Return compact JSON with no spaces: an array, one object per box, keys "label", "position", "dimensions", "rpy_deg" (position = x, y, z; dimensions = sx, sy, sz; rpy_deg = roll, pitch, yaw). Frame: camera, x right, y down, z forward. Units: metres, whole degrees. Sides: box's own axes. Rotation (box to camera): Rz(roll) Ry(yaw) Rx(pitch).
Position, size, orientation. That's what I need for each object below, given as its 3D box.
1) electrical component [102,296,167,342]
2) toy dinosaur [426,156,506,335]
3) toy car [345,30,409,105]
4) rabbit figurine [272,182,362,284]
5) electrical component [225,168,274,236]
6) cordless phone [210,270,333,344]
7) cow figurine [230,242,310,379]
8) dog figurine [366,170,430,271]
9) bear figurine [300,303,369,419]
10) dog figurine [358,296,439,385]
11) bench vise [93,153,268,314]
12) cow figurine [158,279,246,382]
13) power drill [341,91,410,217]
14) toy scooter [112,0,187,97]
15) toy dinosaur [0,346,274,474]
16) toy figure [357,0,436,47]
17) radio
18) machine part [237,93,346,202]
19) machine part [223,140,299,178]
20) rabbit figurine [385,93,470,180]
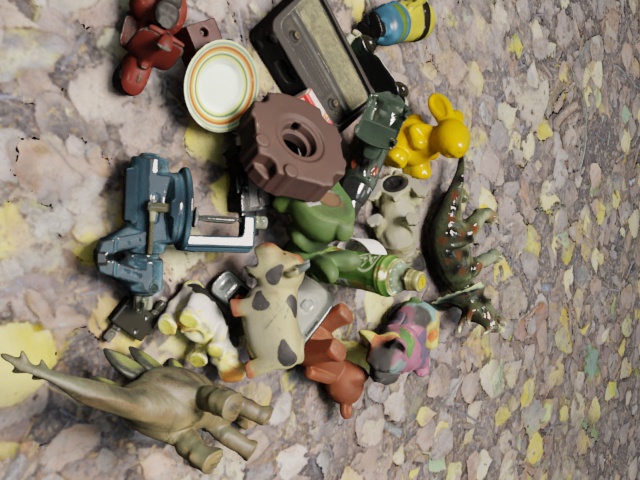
[{"label":"electrical component","position":[-0.270,0.116,0.784],"dimensions":[0.063,0.021,0.094],"rpy_deg":[49,64,-30]},{"label":"toy dinosaur","position":[0.296,0.013,1.177],"dimensions":[0.192,0.131,0.404],"rpy_deg":[-29,104,-34]},{"label":"toy car","position":[0.101,-0.309,1.032],"dimensions":[0.201,0.056,0.073],"rpy_deg":[44,72,-30]},{"label":"rabbit figurine","position":[-0.002,-0.003,0.898],"dimensions":[0.121,0.159,0.170],"rpy_deg":[-28,154,-40]},{"label":"electrical component","position":[-0.113,-0.063,0.882],"dimensions":[0.075,0.048,0.119],"rpy_deg":[-5,95,-38]},{"label":"cordless phone","position":[-0.083,0.096,0.899],"dimensions":[0.184,0.089,0.146],"rpy_deg":[46,70,-16]},{"label":"cow figurine","position":[-0.067,0.100,0.817],"dimensions":[0.127,0.085,0.194],"rpy_deg":[-11,91,-1]},{"label":"dog figurine","position":[0.165,-0.024,1.092],"dimensions":[0.190,0.121,0.172],"rpy_deg":[68,37,-49]},{"label":"bear figurine","position":[0.037,0.226,0.972],"dimensions":[0.195,0.132,0.120],"rpy_deg":[49,36,-23]},{"label":"dog figurine","position":[0.150,0.183,1.020],"dimensions":[0.219,0.109,0.191],"rpy_deg":[44,61,-59]},{"label":"bench vise","position":[-0.191,-0.007,0.770],"dimensions":[0.240,0.129,0.223],"rpy_deg":[2,81,-26]},{"label":"cow figurine","position":[-0.169,0.144,0.836],"dimensions":[0.167,0.068,0.098],"rpy_deg":[57,23,-28]},{"label":"power drill","position":[0.089,-0.147,0.953],"dimensions":[0.086,0.207,0.232],"rpy_deg":[21,70,8]},{"label":"toy scooter","position":[-0.220,-0.285,0.724],"dimensions":[0.075,0.135,0.184],"rpy_deg":[21,79,-36]},{"label":"toy dinosaur","position":[-0.198,0.216,0.711],"dimensions":[0.105,0.199,0.470],"rpy_deg":[-64,158,-16]},{"label":"toy figure","position":[0.153,-0.421,1.050],"dimensions":[0.180,0.082,0.089],"rpy_deg":[-35,125,-37]},{"label":"radio","position":[-0.009,-0.300,0.931],"dimensions":[0.131,0.073,0.229],"rpy_deg":[-48,119,-26]},{"label":"machine part","position":[-0.040,-0.142,0.816],"dimensions":[0.179,0.056,0.179],"rpy_deg":[19,53,-27]},{"label":"machine part","position":[-0.084,-0.127,0.849],"dimensions":[0.139,0.039,0.084],"rpy_deg":[-6,92,-39]},{"label":"rabbit figurine","position":[0.231,-0.200,1.068],"dimensions":[0.121,0.173,0.162],"rpy_deg":[33,77,-31]}]
